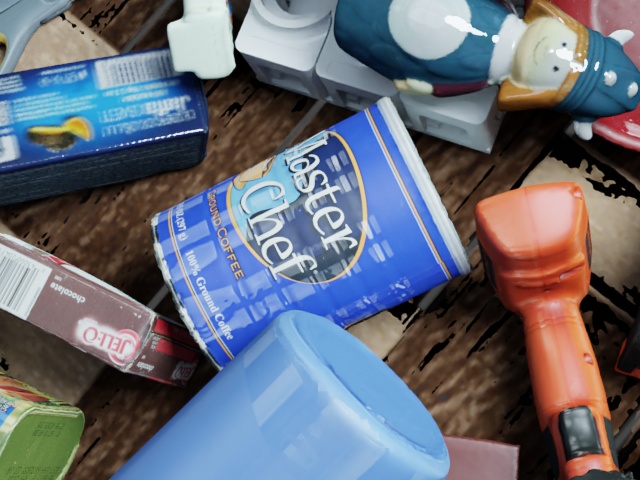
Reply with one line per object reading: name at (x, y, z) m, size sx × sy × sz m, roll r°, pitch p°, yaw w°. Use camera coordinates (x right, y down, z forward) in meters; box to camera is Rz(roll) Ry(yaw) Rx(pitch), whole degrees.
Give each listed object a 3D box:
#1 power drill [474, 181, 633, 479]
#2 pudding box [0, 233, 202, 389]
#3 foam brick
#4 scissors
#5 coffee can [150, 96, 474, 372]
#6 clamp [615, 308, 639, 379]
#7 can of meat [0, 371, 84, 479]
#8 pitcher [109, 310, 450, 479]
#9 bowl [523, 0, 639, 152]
power drill at (0.114, 0.072, 0.492) m, size 0.057 × 0.184 × 0.187 m, roll -10°, pitch 66°, yaw 9°
pudding box at (-0.128, 0.041, 0.594) m, size 0.114 × 0.090 × 0.039 m, roll 26°, pitch 83°, yaw 18°
foam brick at (0.075, 0.140, 0.544) m, size 0.051 × 0.053 × 0.078 m, roll 2°, pitch 79°, yaw 14°
scissors at (-0.188, -0.165, 0.693) m, size 0.202 × 0.016 × 0.096 m, roll -43°, pitch 72°, yaw 1°
coffee can at (-0.004, 0.001, 0.567) m, size 0.140 × 0.102 × 0.103 m, roll -26°, pitch 73°, yaw 6°
clamp at (0.184, -0.006, 0.521) m, size 0.039 × 0.171 × 0.120 m, roll 27°, pitch 45°, yaw 19°
can of meat at (-0.188, 0.101, 0.589) m, size 0.084 × 0.102 × 0.057 m, roll 22°, pitch 84°, yaw 14°
pitcher at (-0.047, 0.160, 0.510) m, size 0.243 × 0.149 × 0.145 m, roll -47°, pitch 35°, yaw 9°
bowl at (0.189, -0.126, 0.560) m, size 0.162 × 0.055 × 0.162 m, roll 2°, pitch 100°, yaw 12°
